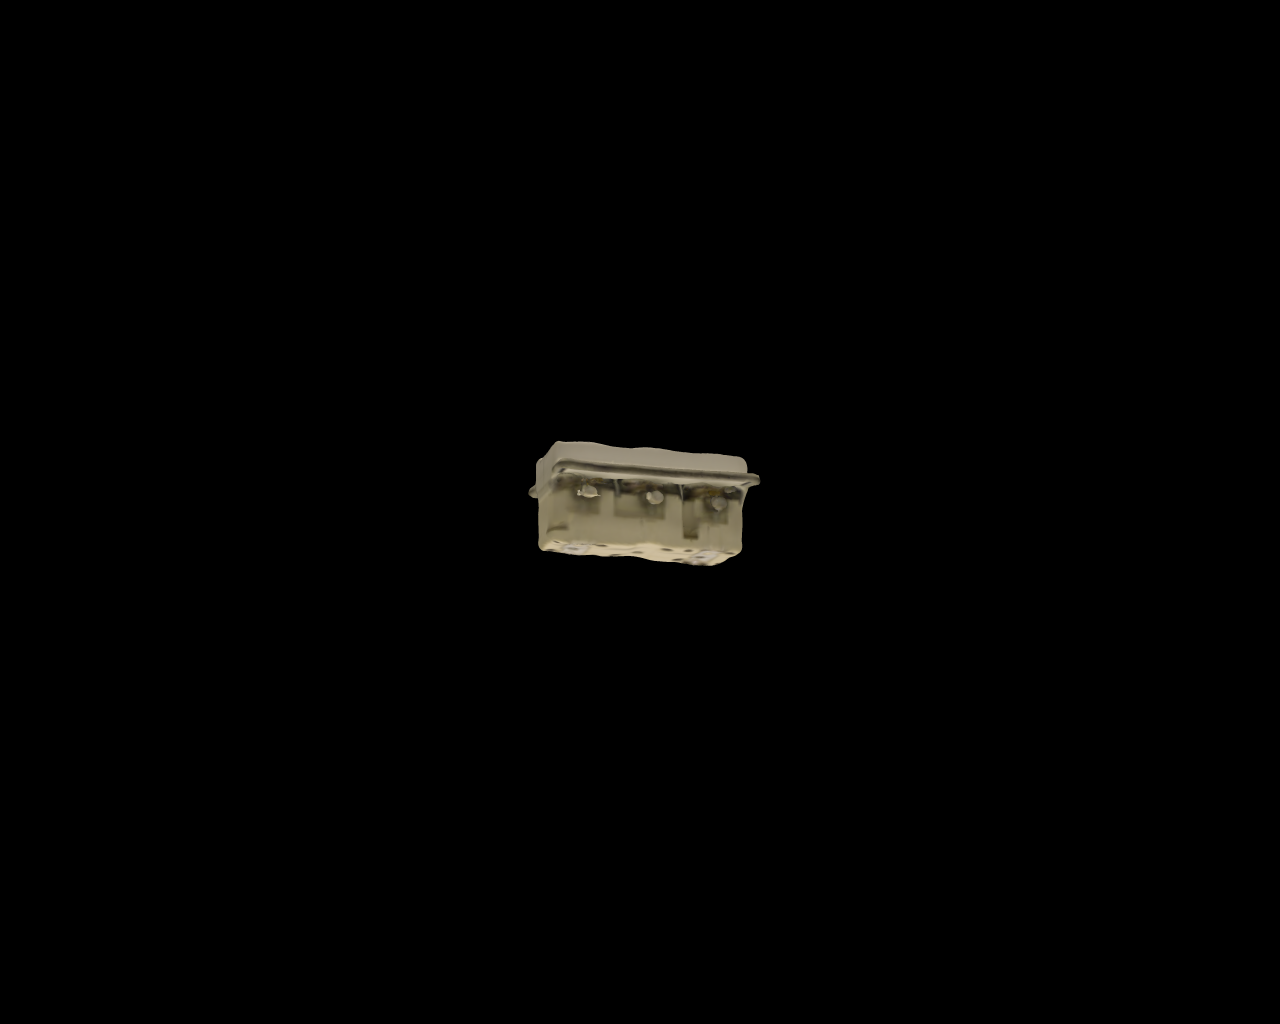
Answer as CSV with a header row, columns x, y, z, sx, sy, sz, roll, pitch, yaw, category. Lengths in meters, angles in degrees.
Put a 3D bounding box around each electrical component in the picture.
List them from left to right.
x,y,z,sx,sy,sz,roll,pitch,yaw,category
0.001,-0.003,0.650,0.121,0.063,0.078,5,-15,-18,electrical component
